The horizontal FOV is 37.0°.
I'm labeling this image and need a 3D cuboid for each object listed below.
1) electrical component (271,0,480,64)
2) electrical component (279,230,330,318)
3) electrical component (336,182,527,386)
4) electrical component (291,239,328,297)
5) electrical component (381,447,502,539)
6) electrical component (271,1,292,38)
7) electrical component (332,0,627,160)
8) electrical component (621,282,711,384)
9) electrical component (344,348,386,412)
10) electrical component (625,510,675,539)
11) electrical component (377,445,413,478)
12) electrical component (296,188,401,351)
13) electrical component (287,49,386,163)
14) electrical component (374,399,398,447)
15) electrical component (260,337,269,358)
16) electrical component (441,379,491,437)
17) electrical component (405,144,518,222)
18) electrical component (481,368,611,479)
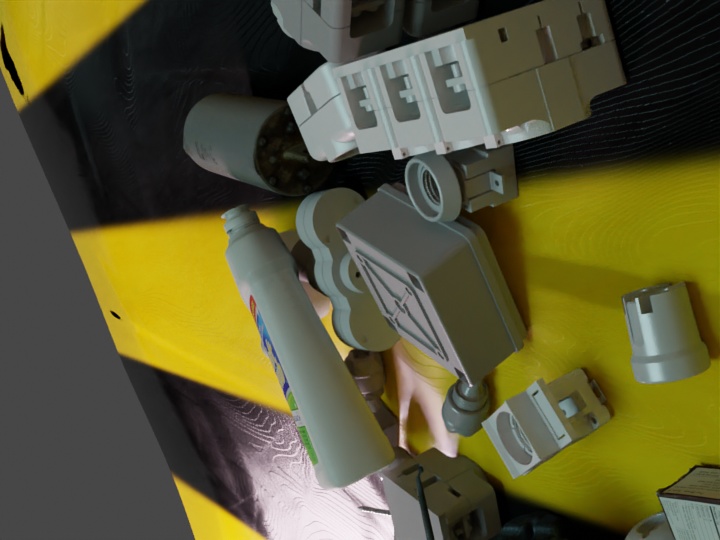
[{"bbox_3d":[-0.020,-0.207,0.656,0.186,0.105,0.060,51,152,33],"label":"electrical component"},{"bbox_3d":[-0.073,0.013,1.019,0.099,0.064,0.099,47,150,39],"label":"electrical component"},{"bbox_3d":[0.048,0.008,0.733,0.109,0.056,0.108,34,158,51],"label":"electrical component"},{"bbox_3d":[-0.030,-0.003,0.939,0.055,0.045,0.045,30,137,54],"label":"electrical component"},{"bbox_3d":[0.080,0.234,0.897,0.089,0.062,0.150,25,133,57],"label":"electrical component"},{"bbox_3d":[-0.043,-0.192,0.802,0.078,0.040,0.040,36,142,50],"label":"electrical component"},{"bbox_3d":[0.062,-0.103,0.595,0.150,0.089,0.061,5,115,64],"label":"electrical component"},{"bbox_3d":[0.161,0.033,0.572,0.040,0.040,0.046,-6,99,66],"label":"electrical component"},{"bbox_3d":[0.007,0.100,0.967,0.035,0.035,0.061,33,142,53],"label":"electrical component"},{"bbox_3d":[0.189,0.176,0.636,0.062,0.048,0.048,59,156,0],"label":"electrical component"},{"bbox_3d":[0.042,0.186,0.970,0.061,0.035,0.035,36,142,46],"label":"electrical component"},{"bbox_3d":[0.000,0.000,0.868,0.074,0.052,0.138,0,112,65],"label":"electrical component"},{"bbox_3d":[-0.008,-0.116,0.778,0.059,0.054,0.095,67,157,0],"label":"electrical component"},{"bbox_3d":[-0.018,0.146,1.007,0.083,0.076,0.047,46,149,40],"label":"electrical component"},{"bbox_3d":[-0.080,0.074,1.116,0.077,0.043,0.079,66,157,2],"label":"electrical component"},{"bbox_3d":[0.081,0.096,0.804,0.035,0.035,0.061,51,150,32],"label":"electrical component"},{"bbox_3d":[0.062,-0.059,0.677,0.066,0.055,0.048,32,139,53],"label":"electrical component"},{"bbox_3d":[0.120,0.096,0.684,0.042,0.064,0.081,62,156,16],"label":"electrical component"}]
